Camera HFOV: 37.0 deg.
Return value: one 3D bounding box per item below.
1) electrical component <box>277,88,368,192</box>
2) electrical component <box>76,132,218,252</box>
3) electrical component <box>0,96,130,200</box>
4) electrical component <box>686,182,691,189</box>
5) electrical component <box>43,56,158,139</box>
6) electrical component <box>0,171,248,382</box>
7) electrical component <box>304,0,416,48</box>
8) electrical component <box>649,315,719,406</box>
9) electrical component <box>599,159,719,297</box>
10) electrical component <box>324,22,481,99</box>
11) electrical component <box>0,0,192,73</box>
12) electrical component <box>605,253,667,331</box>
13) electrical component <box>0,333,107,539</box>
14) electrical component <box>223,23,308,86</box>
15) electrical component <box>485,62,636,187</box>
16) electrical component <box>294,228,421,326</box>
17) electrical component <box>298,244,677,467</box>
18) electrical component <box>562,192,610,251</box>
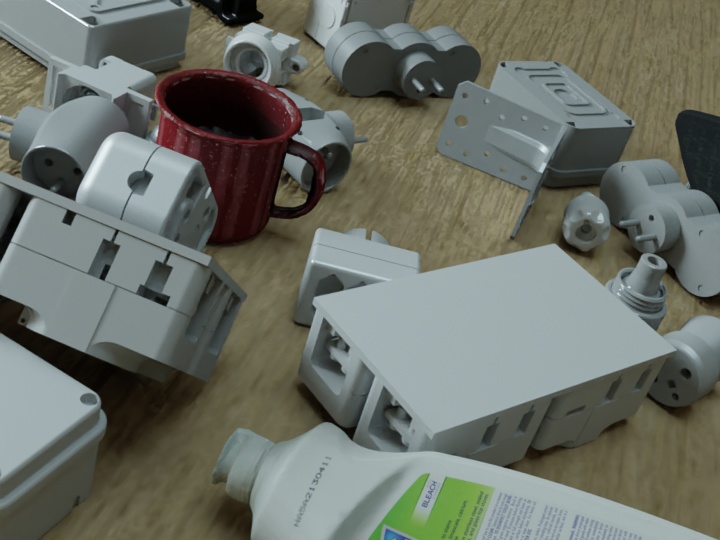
[{"bbox_3d":[-0.031,-0.097,0.789,0.079,0.043,0.077,-12,44,-37],"label":"electrical component"},{"bbox_3d":[-0.123,-0.036,0.615,0.059,0.095,0.053,22,75,6],"label":"electrical component"},{"bbox_3d":[-0.199,-0.082,0.693,0.079,0.043,0.077,17,34,0],"label":"electrical component"},{"bbox_3d":[0.289,-0.046,0.863,0.078,0.040,0.040,28,35,14],"label":"electrical component"},{"bbox_3d":[-0.178,-0.120,0.757,0.081,0.042,0.064,25,31,9],"label":"electrical component"},{"bbox_3d":[-0.160,-0.003,0.534,0.186,0.060,0.105,22,-9,7],"label":"electrical component"},{"bbox_3d":[0.003,-0.239,0.989,0.096,0.061,0.061,-13,44,-37],"label":"electrical component"},{"bbox_3d":[0.208,0.057,0.677,0.055,0.045,0.045,-21,50,-42],"label":"electrical component"},{"bbox_3d":[0.226,-0.032,0.804,0.074,0.052,0.138,-8,41,-32],"label":"electrical component"},{"bbox_3d":[0.045,-0.171,0.920,0.138,0.052,0.073,-5,40,-29],"label":"electrical component"},{"bbox_3d":[-0.207,-0.196,0.838,0.109,0.056,0.109,34,37,22],"label":"electrical component"},{"bbox_3d":[0.181,0.019,0.704,0.043,0.062,0.043,12,34,-8],"label":"electrical component"},{"bbox_3d":[-0.179,0.069,0.476,0.113,0.057,0.078,29,36,16],"label":"electrical component"},{"bbox_3d":[-0.081,-0.170,0.869,0.066,0.048,0.055,22,27,6],"label":"electrical component"},{"bbox_3d":[0.162,-0.123,0.900,0.078,0.057,0.113,-7,41,-32],"label":"electrical component"},{"bbox_3d":[0.000,0.000,0.662,0.066,0.047,0.076,14,34,-5],"label":"electrical component"},{"bbox_3d":[0.071,0.054,0.607,0.186,0.060,0.105,-12,44,-36],"label":"electrical component"},{"bbox_3d":[0.170,-0.041,0.809,0.035,0.035,0.061,19,31,2],"label":"electrical component"}]
